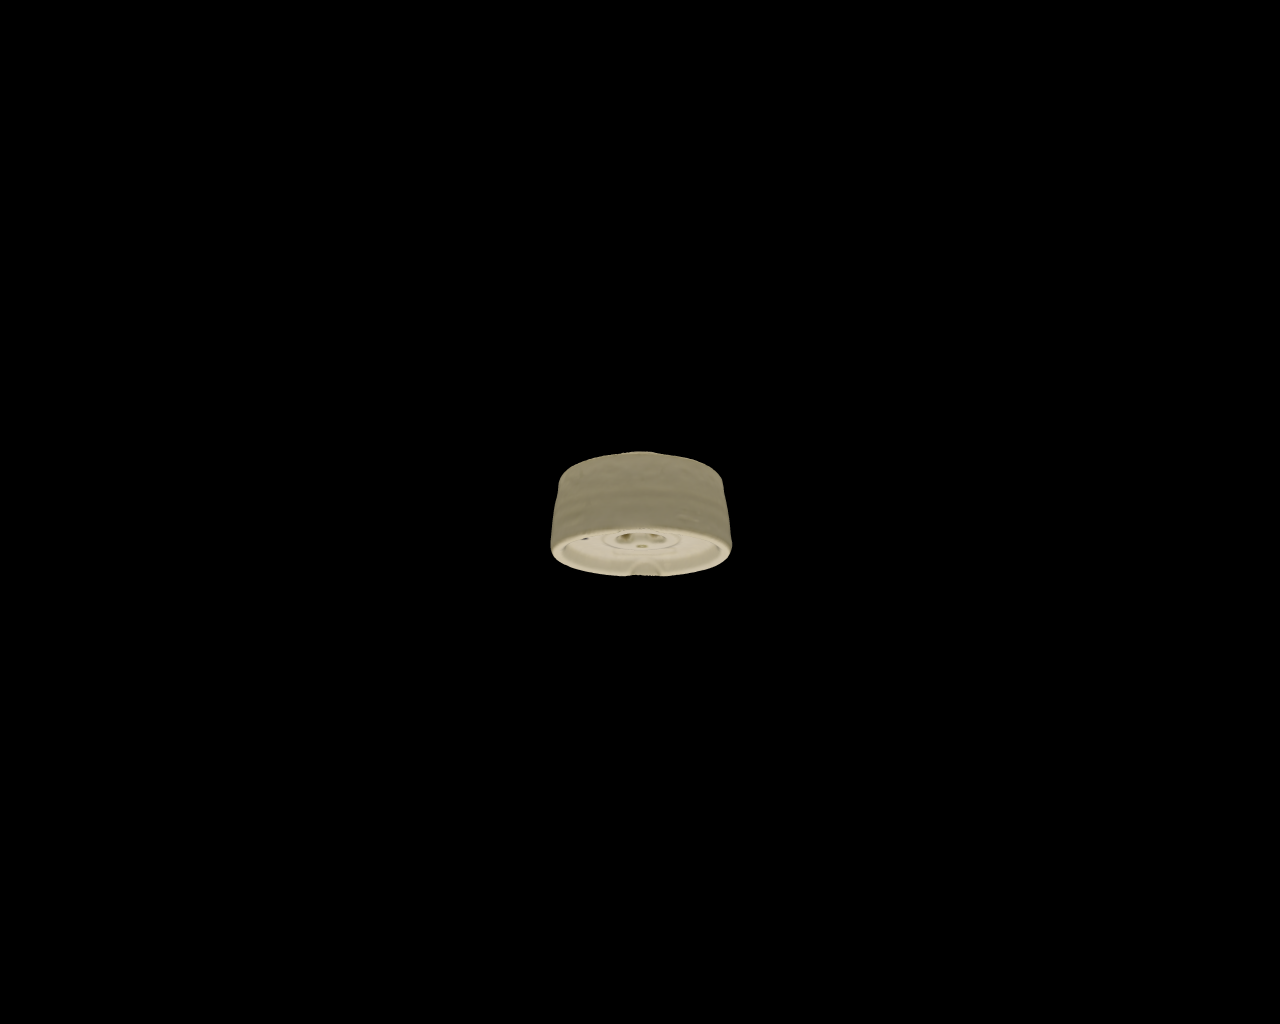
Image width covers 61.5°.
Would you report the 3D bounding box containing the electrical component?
[{"bbox_3d":[0.001,-0.003,0.650,0.108,0.060,0.108,0,-18,0],"label":"electrical component"}]
